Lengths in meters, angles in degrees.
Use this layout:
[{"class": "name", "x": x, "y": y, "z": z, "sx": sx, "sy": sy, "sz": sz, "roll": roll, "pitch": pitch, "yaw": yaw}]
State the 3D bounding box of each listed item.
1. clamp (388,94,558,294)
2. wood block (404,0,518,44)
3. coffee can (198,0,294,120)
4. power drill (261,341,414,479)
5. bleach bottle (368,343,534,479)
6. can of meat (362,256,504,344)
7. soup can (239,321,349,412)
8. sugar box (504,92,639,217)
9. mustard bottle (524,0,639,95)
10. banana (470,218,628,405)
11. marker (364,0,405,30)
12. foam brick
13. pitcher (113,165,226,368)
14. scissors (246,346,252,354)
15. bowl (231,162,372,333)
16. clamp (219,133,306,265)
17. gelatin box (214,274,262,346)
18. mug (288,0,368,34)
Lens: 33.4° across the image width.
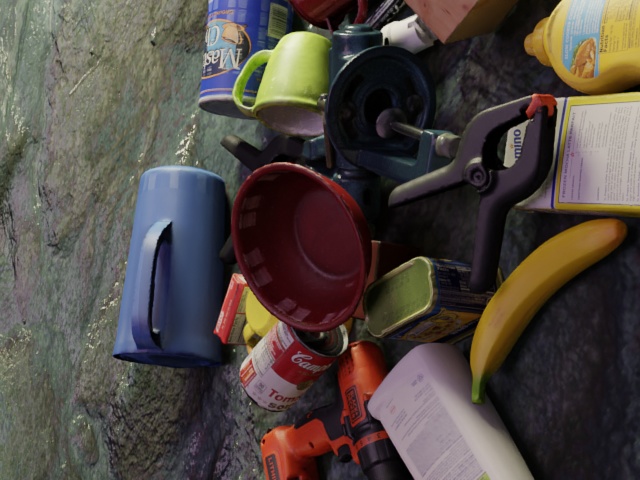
[{"class": "clamp", "x": 0.140, "y": -0.041, "z": 0.868, "sx": 0.120, "sy": 0.039, "sz": 0.172, "roll": 52, "pitch": 126, "yaw": 13}, {"class": "wood block", "x": 0.090, "y": -0.284, "z": 0.950, "sx": 0.206, "sy": 0.090, "sz": 0.090, "roll": 50, "pitch": 128, "yaw": 13}, {"class": "coffee can", "x": -0.086, "y": -0.221, "z": 1.257, "sx": 0.103, "sy": 0.102, "sz": 0.140, "roll": -2, "pitch": 82, "yaw": 55}, {"class": "power drill", "x": 0.020, "y": 0.218, "z": 1.056, "sx": 0.188, "sy": 0.057, "sz": 0.184, "roll": -43, "pitch": 46, "yaw": 39}, {"class": "bleach bottle", "x": 0.131, "y": 0.210, "z": 0.892, "sx": 0.103, "sy": 0.067, "sz": 0.251, "roll": -57, "pitch": 44, "yaw": 32}, {"class": "can of meat", "x": 0.100, "y": 0.055, "z": 0.948, "sx": 0.102, "sy": 0.083, "sz": 0.057, "roll": -35, "pitch": 56, "yaw": 47}, {"class": "soup can", "x": -0.027, "y": 0.116, "z": 1.055, "sx": 0.102, "sy": 0.068, "sz": 0.068, "roll": -50, "pitch": 45, "yaw": 35}, {"class": "sugar box", "x": 0.219, "y": -0.065, "z": 0.836, "sx": 0.176, "sy": 0.048, "sz": 0.093, "roll": 7, "pitch": 89, "yaw": 59}, {"class": "mustard bottle", "x": 0.232, "y": -0.160, "z": 0.824, "sx": 0.192, "sy": 0.058, "sz": 0.096, "roll": 5, "pitch": 86, "yaw": 55}, {"class": "banana", "x": 0.178, "y": 0.047, "z": 0.875, "sx": 0.198, "sy": 0.037, "sz": 0.070, "roll": -57, "pitch": 36, "yaw": 26}, {"class": "marker", "x": 0.075, "y": -0.243, "z": 1.104, "sx": 0.121, "sy": 0.020, "sz": 0.020, "roll": -44, "pitch": 49, "yaw": 42}, {"class": "foam brick", "x": 0.059, "y": 0.041, "z": 1.039, "sx": 0.051, "sy": 0.052, "sz": 0.078, "roll": 3, "pitch": 85, "yaw": 55}, {"class": "pitcher", "x": -0.180, "y": 0.034, "z": 1.312, "sx": 0.149, "sy": 0.144, "sz": 0.243, "roll": -17, "pitch": 66, "yaw": 56}, {"class": "scissors", "x": -0.073, "y": 0.036, "z": 1.226, "sx": 0.096, "sy": 0.016, "sz": 0.202, "roll": -138, "pitch": 49, "yaw": -59}, {"class": "bowl", "x": -0.006, "y": 0.001, "z": 0.986, "sx": 0.162, "sy": 0.055, "sz": 0.162, "roll": 16, "pitch": 116, "yaw": 36}, {"class": "clamp", "x": -0.061, "y": -0.058, "z": 1.245, "sx": 0.210, "sy": 0.036, "sz": 0.164, "roll": -9, "pitch": 76, "yaw": 53}, {"class": "gelatin box", "x": -0.065, "y": 0.079, "z": 1.177, "sx": 0.030, "sy": 0.089, "sz": 0.073, "roll": 38, "pitch": 114, "yaw": 52}, {"class": "mug", "x": 0.021, "y": -0.272, "z": 1.130, "sx": 0.082, "sy": 0.093, "sz": 0.117, "roll": -25, "pitch": 70, "yaw": 45}]
